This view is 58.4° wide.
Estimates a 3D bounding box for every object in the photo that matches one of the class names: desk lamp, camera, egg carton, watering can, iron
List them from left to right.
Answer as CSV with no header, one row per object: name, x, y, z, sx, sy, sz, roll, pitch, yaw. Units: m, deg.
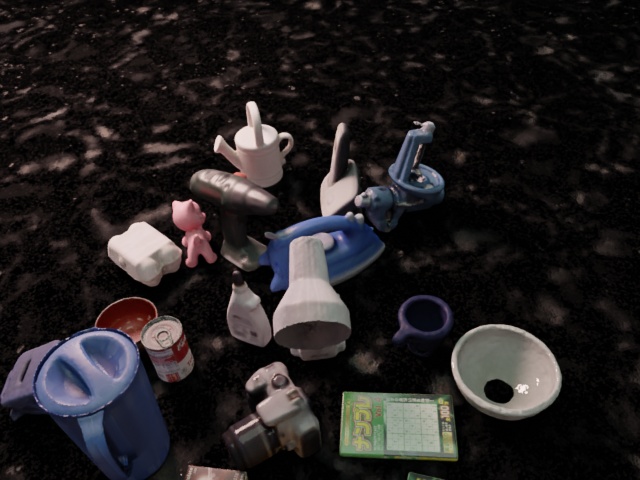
egg carton,-0.357,0.028,1.163,0.150,0.069,0.107,29,53,29
watering can,-0.151,-0.221,1.312,0.173,0.194,0.100,-29,49,-23
camera,-0.084,0.272,0.872,0.137,0.101,0.142,-25,48,-20
desk lamp,-0.014,0.112,0.949,0.118,0.214,0.203,-5,44,-1
iron,0.010,0.004,1.109,0.258,0.142,0.118,-18,46,-14

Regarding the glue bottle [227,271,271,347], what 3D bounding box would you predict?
glue bottle,-0.129,0.114,0.984,0.078,0.173,0.037,17,48,20

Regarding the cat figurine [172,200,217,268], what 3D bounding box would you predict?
cat figurine,-0.262,-0.026,1.176,0.067,0.118,0.127,-17,46,-12

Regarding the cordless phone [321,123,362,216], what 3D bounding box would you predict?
cordless phone,0.044,-0.143,1.225,0.094,0.185,0.147,-6,44,-1

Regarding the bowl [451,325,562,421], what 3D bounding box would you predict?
bowl,0.290,0.222,0.915,0.167,0.075,0.167,-2,44,2

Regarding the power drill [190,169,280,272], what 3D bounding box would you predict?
power drill,-0.156,-0.042,1.120,0.228,0.209,0.076,28,53,29

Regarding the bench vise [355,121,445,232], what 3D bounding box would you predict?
bench vise,0.176,-0.125,1.172,0.121,0.220,0.208,33,55,32

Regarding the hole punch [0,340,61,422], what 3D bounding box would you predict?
hole punch,-0.472,0.230,0.949,0.101,0.091,0.108,-3,44,1

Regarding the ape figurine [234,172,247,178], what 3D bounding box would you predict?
ape figurine,-0.175,-0.110,1.274,0.076,0.092,0.077,-25,48,-20

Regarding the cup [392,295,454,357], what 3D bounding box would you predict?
cup,0.167,0.162,0.970,0.118,0.095,0.091,-32,51,-25
